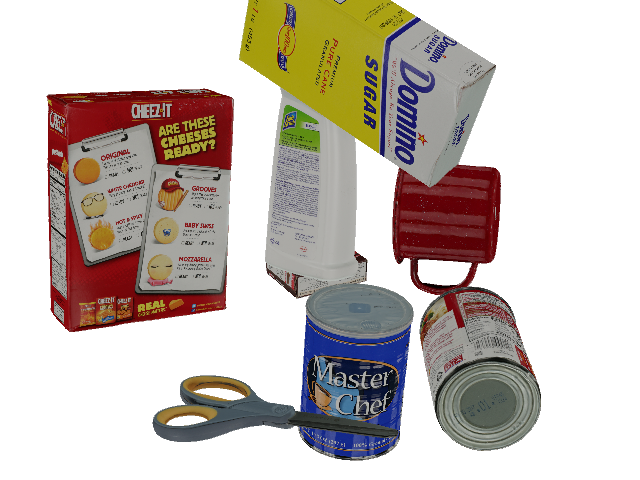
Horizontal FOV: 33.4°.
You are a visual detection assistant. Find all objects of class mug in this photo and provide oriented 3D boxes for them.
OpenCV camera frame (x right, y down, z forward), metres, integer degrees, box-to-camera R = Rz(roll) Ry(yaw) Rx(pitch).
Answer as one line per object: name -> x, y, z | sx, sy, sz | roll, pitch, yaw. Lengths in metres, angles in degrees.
mug -> 0.107, -0.012, 0.902 | 0.081, 0.117, 0.093 | 4, -9, 13

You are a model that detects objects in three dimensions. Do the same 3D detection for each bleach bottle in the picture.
bleach bottle -> -0.001, -0.090, 1.119 | 0.103, 0.251, 0.067 | 14, 16, 34

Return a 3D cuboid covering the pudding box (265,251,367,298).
pudding box -> -0.006, 0.035, 1.453 | 0.113, 0.039, 0.090 | -15, 27, -26

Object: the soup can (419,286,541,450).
soup can -> 0.104, 0.082, 0.702 | 0.068, 0.068, 0.102 | 0, 23, 0

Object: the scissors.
scissors -> -0.048, 0.141, 0.818 | 0.202, 0.016, 0.096 | 11, 28, 42

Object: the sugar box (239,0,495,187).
sugar box -> 0.027, -0.122, 0.735 | 0.176, 0.093, 0.048 | 37, 52, 20

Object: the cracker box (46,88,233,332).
cracker box -> -0.171, -0.032, 1.011 | 0.163, 0.214, 0.072 | -7, 19, -31

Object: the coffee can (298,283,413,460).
coffee can -> 0.033, 0.126, 1.038 | 0.103, 0.140, 0.103 | 3, 24, -2
